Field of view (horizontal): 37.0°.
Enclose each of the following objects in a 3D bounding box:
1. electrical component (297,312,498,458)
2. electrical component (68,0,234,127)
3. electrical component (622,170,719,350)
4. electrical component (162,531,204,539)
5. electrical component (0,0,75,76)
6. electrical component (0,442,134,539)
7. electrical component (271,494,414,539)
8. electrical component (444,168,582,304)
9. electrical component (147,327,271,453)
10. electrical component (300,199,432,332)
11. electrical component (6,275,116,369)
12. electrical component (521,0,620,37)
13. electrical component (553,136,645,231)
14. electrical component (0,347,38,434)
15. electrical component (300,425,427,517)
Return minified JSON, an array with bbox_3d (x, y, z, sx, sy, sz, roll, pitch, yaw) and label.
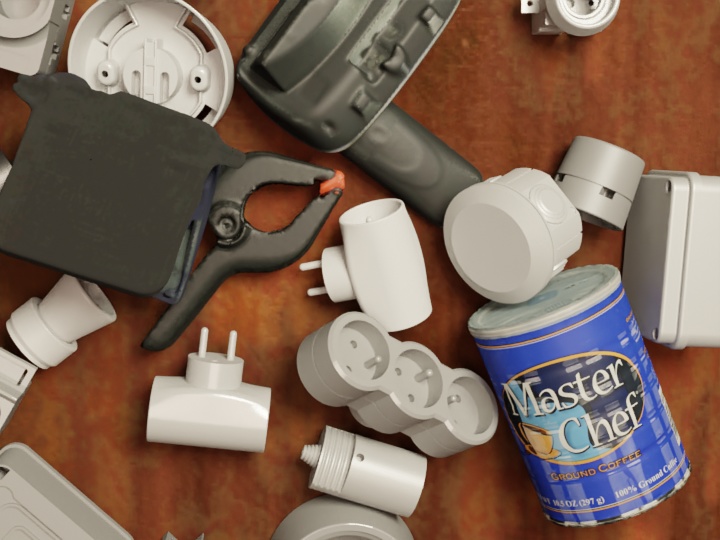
[{"bbox_3d":[0.016,0.082,0.711,0.138,0.074,0.052,29,54,-23],"label":"electrical component"},{"bbox_3d":[-0.127,-0.122,0.670,0.099,0.064,0.099,1,101,4],"label":"electrical component"},{"bbox_3d":[0.215,-0.008,0.710,0.057,0.078,0.113,2,96,-8],"label":"electrical component"},{"bbox_3d":[-0.114,0.221,0.726,0.064,0.042,0.081,-44,98,5],"label":"electrical component"},{"bbox_3d":[-0.255,-0.181,0.656,0.150,0.061,0.089,16,95,-7],"label":"electrical component"},{"bbox_3d":[-0.213,0.177,0.704,0.113,0.057,0.078,43,91,-8],"label":"electrical component"},{"bbox_3d":[-0.010,0.211,0.724,0.108,0.060,0.108,-1,97,-5],"label":"electrical component"},{"bbox_3d":[0.098,-0.023,0.693,0.051,0.080,0.080,-30,101,-41],"label":"electrical component"},{"bbox_3d":[-0.097,0.078,0.710,0.077,0.043,0.079,7,96,-6],"label":"electrical component"},{"bbox_3d":[0.000,0.000,0.707,0.079,0.043,0.077,-10,111,15],"label":"electrical component"},{"bbox_3d":[-0.193,0.031,0.695,0.055,0.045,0.045,-38,98,1],"label":"electrical component"},{"bbox_3d":[0.139,-0.174,0.695,0.066,0.055,0.048,-2,96,-5],"label":"electrical component"},{"bbox_3d":[0.156,-0.058,0.711,0.055,0.055,0.047,22,91,-7],"label":"electrical component"},{"bbox_3d":[-0.276,0.064,0.682,0.121,0.063,0.078,30,93,-8],"label":"electrical component"},{"bbox_3d":[0.000,0.134,0.725,0.081,0.043,0.043,18,95,-7],"label":"electrical component"}]
